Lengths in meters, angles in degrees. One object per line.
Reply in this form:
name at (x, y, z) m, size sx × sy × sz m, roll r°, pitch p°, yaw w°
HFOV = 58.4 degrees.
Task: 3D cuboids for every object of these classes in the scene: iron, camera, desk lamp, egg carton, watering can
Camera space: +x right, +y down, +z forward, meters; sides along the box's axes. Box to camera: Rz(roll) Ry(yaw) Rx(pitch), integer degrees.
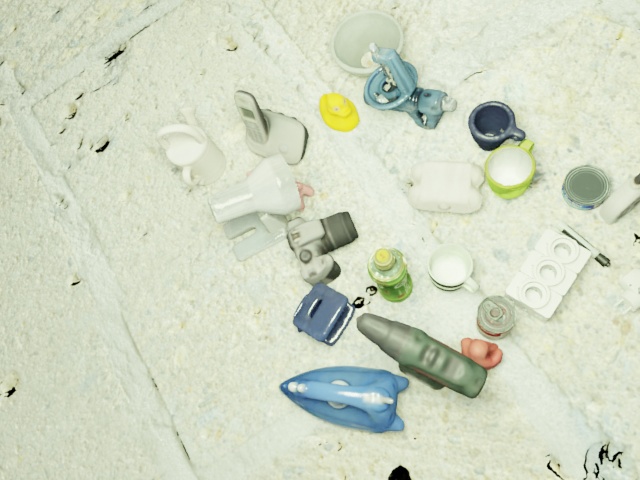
iron at (0.028, 0.285, 1.056) m, size 0.257 × 0.142 × 0.119 m, roll 3°, pitch 73°, yaw 14°
camera at (0.011, 0.004, 1.173) m, size 0.136 × 0.101 × 0.143 m, roll -23°, pitch 69°, yaw 5°
desk lamp at (-0.127, -0.064, 1.166) m, size 0.203 × 0.214 × 0.118 m, roll -29°, pitch 68°, yaw 3°
egg carton at (0.256, -0.107, 1.168) m, size 0.150 × 0.069 × 0.107 m, roll 4°, pitch 73°, yaw 14°
watering can at (-0.291, -0.210, 1.262) m, size 0.101 × 0.194 × 0.172 m, roll -27°, pitch 68°, yaw 4°

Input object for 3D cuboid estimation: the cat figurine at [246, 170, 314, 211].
cat figurine at (-0.087, -0.127, 1.229) m, size 0.127 × 0.118 × 0.067 m, roll 24°, pitch 79°, yaw 19°

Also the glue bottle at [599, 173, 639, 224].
glue bottle at (0.560, -0.086, 1.034) m, size 0.078 × 0.173 × 0.037 m, roll -36°, pitch 68°, yaw 0°

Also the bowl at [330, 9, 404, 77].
bowl at (0.110, -0.434, 1.306) m, size 0.167 × 0.075 × 0.167 m, roll -4°, pitch 72°, yaw 12°

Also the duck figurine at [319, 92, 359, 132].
duck figurine at (0.036, -0.297, 1.272) m, size 0.077 × 0.086 × 0.104 m, roll -44°, pitch 68°, yaw -3°

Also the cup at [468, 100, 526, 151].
cup at (0.360, -0.218, 1.166) m, size 0.117 × 0.095 × 0.092 m, roll 28°, pitch 81°, yaw 20°

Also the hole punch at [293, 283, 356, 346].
hole punch at (0.001, 0.146, 1.134) m, size 0.101 × 0.091 × 0.109 m, roll 29°, pitch 81°, yaw 20°

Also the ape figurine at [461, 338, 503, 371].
ape figurine at (0.291, 0.205, 1.047) m, size 0.077 × 0.092 × 0.076 m, roll 40°, pitch 85°, yaw 21°

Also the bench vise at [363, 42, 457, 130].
bench vise at (0.179, -0.329, 1.177) m, size 0.207 × 0.220 × 0.121 m, roll 4°, pitch 73°, yaw 15°

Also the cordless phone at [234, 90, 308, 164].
cordless phone at (-0.107, -0.248, 1.237) m, size 0.147 × 0.185 × 0.094 m, roll 17°, pitch 77°, yaw 18°

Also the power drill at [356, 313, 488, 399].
power drill at (0.178, 0.206, 1.010) m, size 0.229 × 0.209 × 0.076 m, roll 24°, pitch 79°, yaw 19°
